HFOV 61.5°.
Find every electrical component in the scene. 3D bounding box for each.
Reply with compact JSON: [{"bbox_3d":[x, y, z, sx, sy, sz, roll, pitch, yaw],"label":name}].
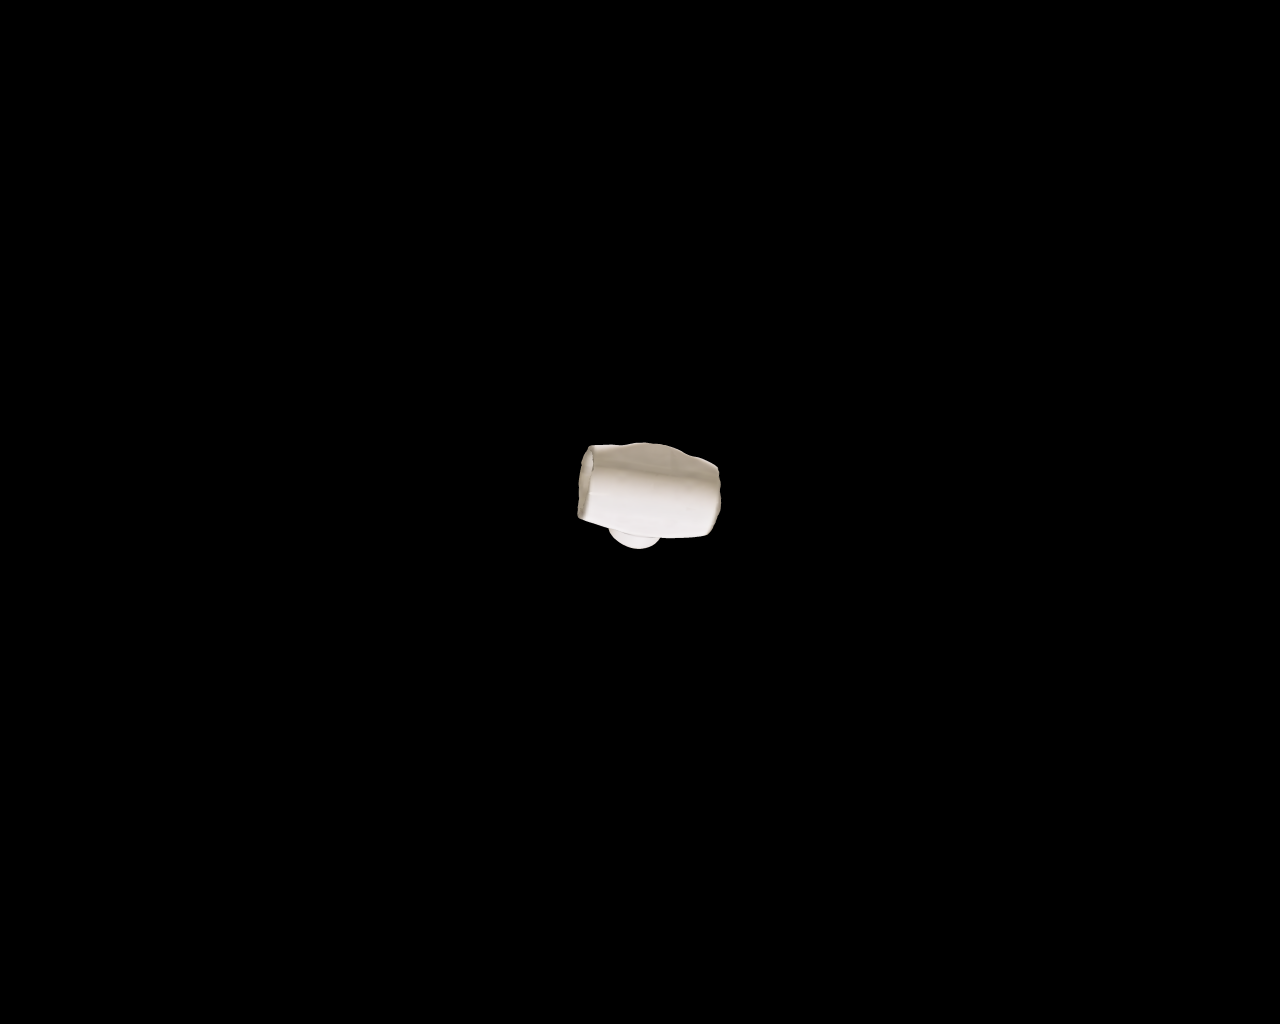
[{"bbox_3d":[0.001,-0.003,0.650,0.077,0.044,0.079,8,-35,-11],"label":"electrical component"}]
